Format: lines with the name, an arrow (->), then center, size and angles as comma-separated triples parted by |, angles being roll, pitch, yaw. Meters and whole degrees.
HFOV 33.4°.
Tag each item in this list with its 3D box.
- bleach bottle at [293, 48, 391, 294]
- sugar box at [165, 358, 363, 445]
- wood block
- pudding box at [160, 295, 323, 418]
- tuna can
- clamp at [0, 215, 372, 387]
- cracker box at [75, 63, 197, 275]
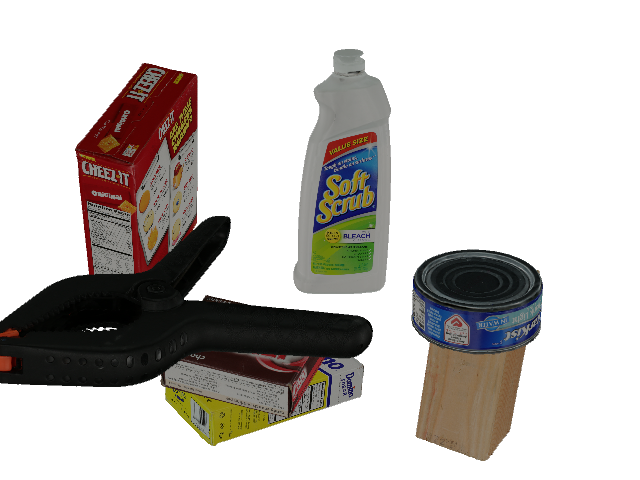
bleach bottle -> 0.021, -0.069, 1.091 | 0.102, 0.251, 0.068 | 0, 25, 1
sugar box -> -0.054, 0.139, 1.052 | 0.175, 0.048, 0.093 | -16, 32, -32
wood block -> 0.177, 0.130, 1.210 | 0.090, 0.206, 0.090 | 16, 23, 24
pudding box -> -0.060, 0.091, 0.853 | 0.114, 0.039, 0.090 | 9, 30, 17
tuna can -> 0.103, 0.038, 0.703 | 0.086, 0.034, 0.086 | -1, 26, 1
clamp -> -0.097, 0.038, 0.625 | 0.209, 0.036, 0.165 | -10, 30, -29
cracker box -> -0.190, -0.054, 1.135 | 0.072, 0.214, 0.164 | 14, 44, 10
